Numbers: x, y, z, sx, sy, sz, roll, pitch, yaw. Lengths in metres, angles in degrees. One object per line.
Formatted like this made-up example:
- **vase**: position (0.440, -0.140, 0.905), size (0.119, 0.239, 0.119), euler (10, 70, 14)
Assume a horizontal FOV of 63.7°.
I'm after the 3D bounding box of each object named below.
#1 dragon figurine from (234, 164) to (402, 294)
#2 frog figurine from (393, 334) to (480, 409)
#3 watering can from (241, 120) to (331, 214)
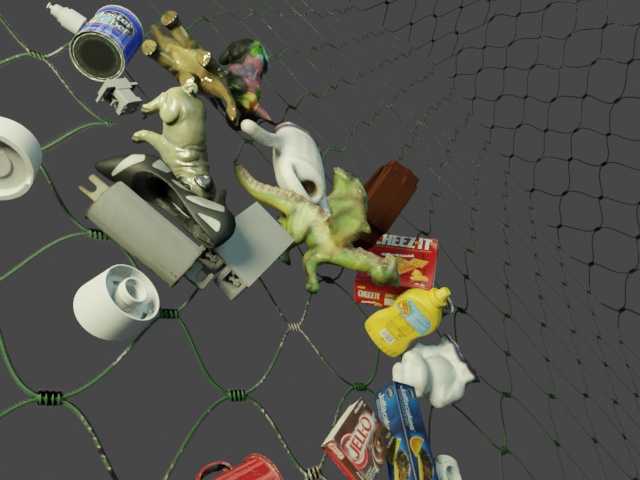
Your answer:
- **dragon figurine**: position (0.003, -0.051, 1.017), size (0.411, 0.239, 0.124), euler (50, 36, 3)
- **frog figurine**: position (0.220, 0.279, 1.050), size (0.160, 0.120, 0.139), euler (-19, 75, -18)
- **watering can**: position (-0.067, -0.188, 1.161), size (0.341, 0.103, 0.230), euler (51, 20, -40)
